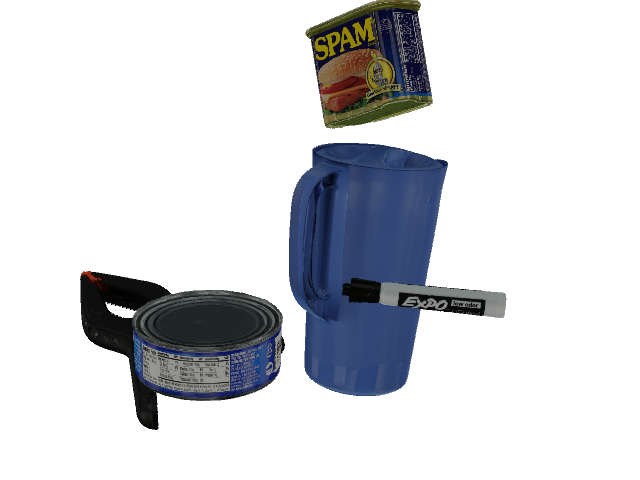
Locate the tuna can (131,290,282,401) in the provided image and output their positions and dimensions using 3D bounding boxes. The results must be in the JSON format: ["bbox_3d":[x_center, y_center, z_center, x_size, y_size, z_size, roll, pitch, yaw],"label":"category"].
[{"bbox_3d":[-0.064,0.059,0.613,0.086,0.034,0.086,1,18,0],"label":"tuna can"}]

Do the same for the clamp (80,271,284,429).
[{"bbox_3d":[-0.148,0.083,1.003,0.164,0.036,0.210,-21,42,-35],"label":"clamp"}]

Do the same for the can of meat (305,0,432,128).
[{"bbox_3d":[0.041,-0.144,0.884,0.057,0.084,0.102,-7,-3,-44],"label":"can of meat"}]

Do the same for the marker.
[{"bbox_3d":[0.076,0.042,0.794,0.121,0.020,0.020,6,0,3],"label":"marker"}]

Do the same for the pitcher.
[{"bbox_3d":[0.039,0.028,1.063,0.149,0.243,0.145,5,14,-2],"label":"pitcher"}]
